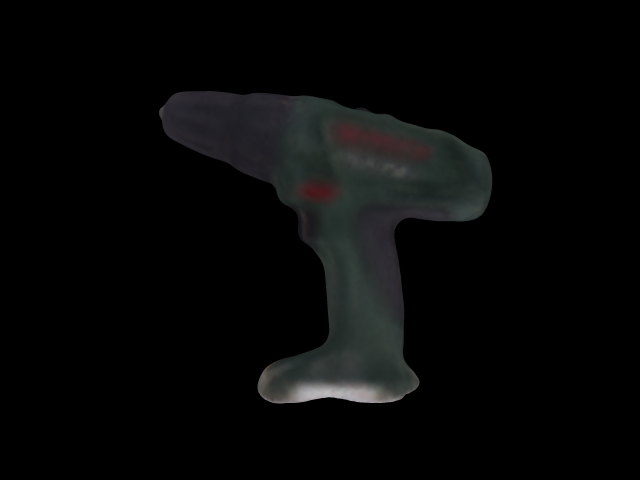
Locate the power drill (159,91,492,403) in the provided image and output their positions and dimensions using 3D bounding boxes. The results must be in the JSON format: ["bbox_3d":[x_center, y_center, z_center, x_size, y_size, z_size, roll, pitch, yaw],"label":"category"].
[{"bbox_3d":[0.004,0.001,0.400,0.229,0.208,0.075,0,0,-4],"label":"power drill"}]
